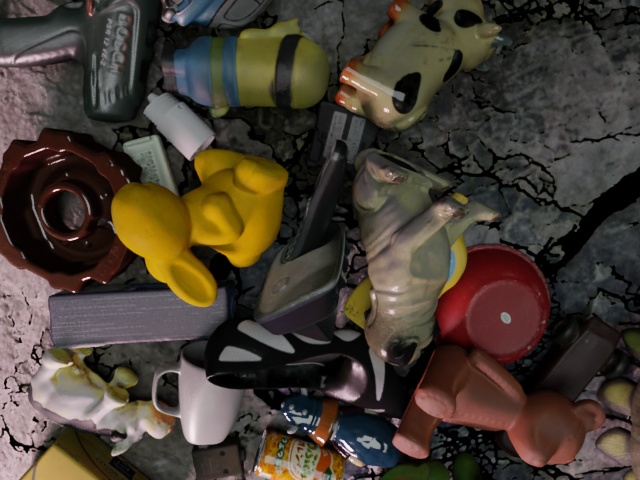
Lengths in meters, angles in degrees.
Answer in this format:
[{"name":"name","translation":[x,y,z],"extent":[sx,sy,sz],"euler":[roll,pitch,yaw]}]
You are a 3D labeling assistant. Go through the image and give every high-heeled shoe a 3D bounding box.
[{"name":"high-heeled shoe","translation":[-0.005,0.160,0.594],"extent":[0.249,0.145,0.086],"euler":[36,126,-2]}]

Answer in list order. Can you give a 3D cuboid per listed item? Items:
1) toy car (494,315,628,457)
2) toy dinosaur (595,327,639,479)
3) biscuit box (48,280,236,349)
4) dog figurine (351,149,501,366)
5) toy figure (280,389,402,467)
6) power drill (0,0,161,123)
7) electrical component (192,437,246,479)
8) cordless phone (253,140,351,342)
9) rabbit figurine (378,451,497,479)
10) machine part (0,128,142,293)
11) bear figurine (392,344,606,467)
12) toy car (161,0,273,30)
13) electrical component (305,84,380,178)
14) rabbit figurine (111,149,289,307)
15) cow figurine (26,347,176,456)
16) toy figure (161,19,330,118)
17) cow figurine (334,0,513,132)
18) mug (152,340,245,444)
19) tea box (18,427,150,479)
[{"name":"toy car","translation":[0.289,0.182,0.665],"extent":[0.089,0.053,0.202],"euler":[34,98,4]},{"name":"toy dinosaur","translation":[0.405,0.221,0.602],"extent":[0.105,0.198,0.471],"euler":[15,96,-6]},{"name":"biscuit box","translation":[-0.200,0.083,0.624],"extent":[0.203,0.059,0.062],"euler":[-2,95,-2]},{"name":"dog figurine","translation":[0.071,0.017,0.570],"extent":[0.121,0.173,0.190],"euler":[9,117,-41]},{"name":"toy figure","translation":[0.024,0.229,0.654],"extent":[0.154,0.064,0.057],"euler":[21,131,2]},{"name":"power drill","translation":[-0.277,-0.246,0.577],"extent":[0.207,0.086,0.231],"euler":[0,100,-11]},{"name":"electrical component","translation":[-0.124,0.273,0.670],"extent":[0.063,0.021,0.094],"euler":[-11,97,-2]},{"name":"cordless phone","translation":[-0.002,-0.001,0.558],"extent":[0.089,0.147,0.184],"euler":[17,120,-2]},{"name":"rabbit figurine","translation":[0.152,0.340,0.665],"extent":[0.170,0.121,0.159],"euler":[38,87,-25]},{"name":"machine part","translation":[-0.272,-0.033,0.592],"extent":[0.179,0.056,0.179],"euler":[2,101,8]},{"name":"bear figurine","translation":[0.199,0.203,0.595],"extent":[0.196,0.132,0.120],"euler":[29,129,13]},{"name":"toy car","translation":[-0.094,-0.281,0.567],"extent":[0.103,0.109,0.161],"euler":[33,103,-26]},{"name":"electrical component","translation":[0.032,-0.133,0.616],"extent":[0.075,0.048,0.119],"euler":[17,98,-6]},{"name":"rabbit figurine","translation":[-0.137,-0.019,0.563],"extent":[0.122,0.173,0.162],"euler":[29,114,36]},{"name":"cow figurine","translation":[-0.259,0.198,0.631],"extent":[0.167,0.068,0.098],"euler":[35,100,-3]},{"name":"toy figure","translation":[-0.080,-0.179,0.584],"extent":[0.180,0.082,0.089],"euler":[-3,65,-6]},{"name":"cow figurine","translation":[0.117,-0.196,0.579],"extent":[0.127,0.085,0.195],"euler":[36,72,0]},{"name":"mug","translation":[-0.138,0.182,0.625],"extent":[0.109,0.081,0.107],"euler":[2,104,-29]},{"name":"tea box","translation":[-0.272,0.314,0.645],"extent":[0.169,0.068,0.098],"euler":[41,94,-6]}]
